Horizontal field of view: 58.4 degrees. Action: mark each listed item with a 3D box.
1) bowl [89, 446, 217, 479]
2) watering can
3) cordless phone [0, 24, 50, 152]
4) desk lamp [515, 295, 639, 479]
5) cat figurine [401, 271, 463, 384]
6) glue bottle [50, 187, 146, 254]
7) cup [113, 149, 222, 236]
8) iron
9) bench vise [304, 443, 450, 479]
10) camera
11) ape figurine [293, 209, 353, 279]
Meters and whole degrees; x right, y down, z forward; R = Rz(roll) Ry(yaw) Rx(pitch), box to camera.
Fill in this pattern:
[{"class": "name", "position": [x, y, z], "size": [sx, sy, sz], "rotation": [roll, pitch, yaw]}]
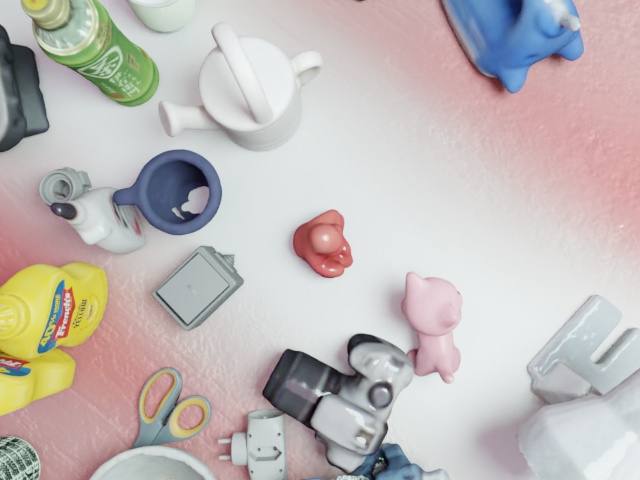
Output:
[{"class": "bowl", "position": [-0.179, 0.306, 0.646], "size": [0.167, 0.074, 0.167], "rotation": [0, 88, 2]}, {"class": "watering can", "position": [-0.080, -0.154, 0.597], "size": [0.101, 0.194, 0.173], "rotation": [44, 90, 3]}, {"class": "cordless phone", "position": [-0.383, -0.178, 0.610], "size": [0.094, 0.185, 0.148], "rotation": [-18, 88, 1]}, {"class": "desk lamp", "position": [0.283, 0.162, 0.569], "size": [0.118, 0.213, 0.203], "rotation": [41, 90, 3]}, {"class": "cat figurine", "position": [0.126, 0.093, 0.623], "size": [0.067, 0.118, 0.128], "rotation": [-10, 88, 2]}, {"class": "glue bottle", "position": [-0.238, -0.024, 0.608], "size": [0.037, 0.173, 0.078], "rotation": [-27, 88, 1]}, {"class": "cup", "position": [-0.161, -0.048, 0.646], "size": [0.117, 0.095, 0.092], "rotation": [-6, 88, 2]}, {"class": "iron", "position": [0.195, -0.301, 0.620], "size": [0.118, 0.141, 0.258], "rotation": [-30, 88, 1]}, {"class": "bench vise", "position": [0.027, 0.279, 0.569], "size": [0.207, 0.219, 0.121], "rotation": [-41, 87, 0]}, {"class": "camera", "position": [0.015, 0.165, 0.632], "size": [0.137, 0.101, 0.143], "rotation": [28, 89, 2]}, {"class": "ape figurine", "position": [0.006, 0.002, 0.641], "size": [0.076, 0.092, 0.078], "rotation": [19, 89, 2]}]
